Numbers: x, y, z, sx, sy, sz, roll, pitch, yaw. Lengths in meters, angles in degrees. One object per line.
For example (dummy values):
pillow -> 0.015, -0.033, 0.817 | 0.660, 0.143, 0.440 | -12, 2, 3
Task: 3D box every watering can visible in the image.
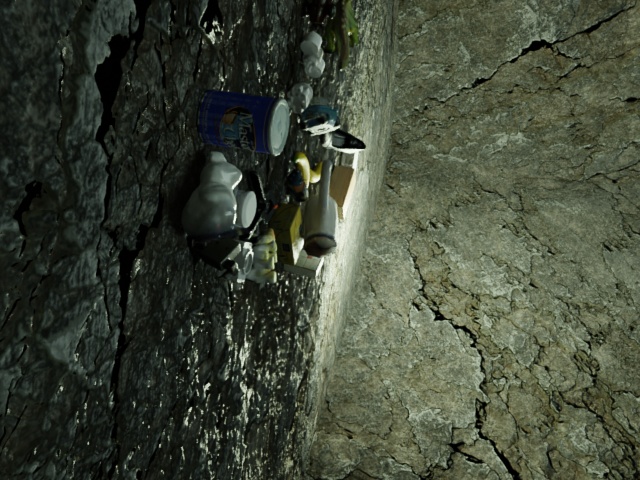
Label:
watering can -> 0.005, -0.078, 1.557 | 0.104, 0.228, 0.341 | 1, -22, -3

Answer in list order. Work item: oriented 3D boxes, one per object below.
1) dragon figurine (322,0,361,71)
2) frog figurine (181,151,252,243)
dragon figurine -> 0.069, -0.673, 1.483 | 0.122, 0.237, 0.420 | 1, 40, -3
frog figurine -> -0.193, -0.079, 0.918 | 0.123, 0.159, 0.137 | -12, 2, -12
